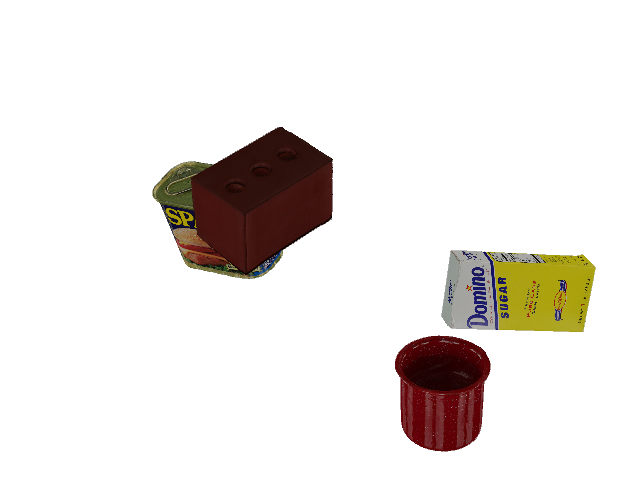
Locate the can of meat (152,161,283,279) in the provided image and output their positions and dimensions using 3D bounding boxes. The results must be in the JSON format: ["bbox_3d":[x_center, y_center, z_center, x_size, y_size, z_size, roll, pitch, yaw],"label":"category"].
[{"bbox_3d":[-0.089,-0.016,0.952,0.102,0.084,0.057,11,47,30],"label":"can of meat"}]

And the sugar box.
[{"bbox_3d":[0.244,0.064,1.322,0.176,0.093,0.048,1,20,-11],"label":"sugar box"}]

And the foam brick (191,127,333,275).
[{"bbox_3d":[-0.037,-0.027,0.685,0.078,0.051,0.053,-34,53,-30],"label":"foam brick"}]

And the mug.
[{"bbox_3d":[0.128,0.149,1.069,0.093,0.081,0.117,22,39,34],"label":"mug"}]
